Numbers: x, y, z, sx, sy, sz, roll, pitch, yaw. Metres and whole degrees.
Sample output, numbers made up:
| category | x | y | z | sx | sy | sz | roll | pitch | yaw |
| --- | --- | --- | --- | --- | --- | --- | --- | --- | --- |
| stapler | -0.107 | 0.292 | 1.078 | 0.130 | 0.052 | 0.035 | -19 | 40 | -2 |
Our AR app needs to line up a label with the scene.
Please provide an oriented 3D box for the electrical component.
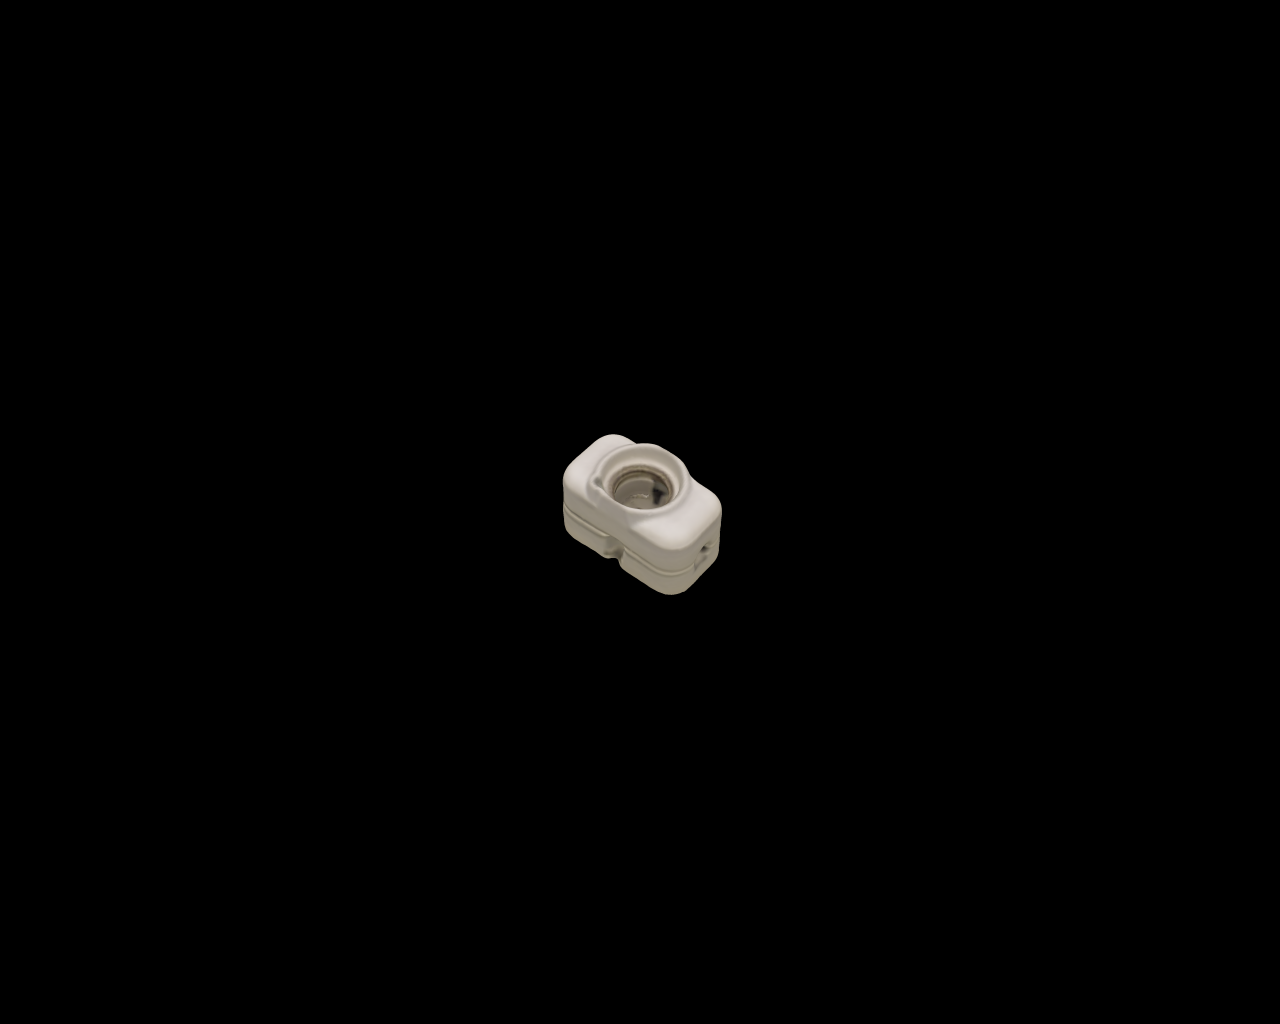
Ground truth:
| category | x | y | z | sx | sy | sz | roll | pitch | yaw |
| --- | --- | --- | --- | --- | --- | --- | --- | --- | --- |
| electrical component | 0.001 | -0.003 | 0.650 | 0.095 | 0.059 | 0.054 | 33 | 58 | 24 |
